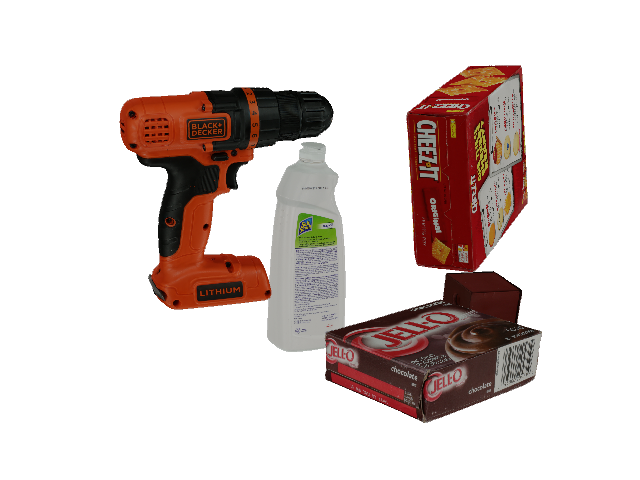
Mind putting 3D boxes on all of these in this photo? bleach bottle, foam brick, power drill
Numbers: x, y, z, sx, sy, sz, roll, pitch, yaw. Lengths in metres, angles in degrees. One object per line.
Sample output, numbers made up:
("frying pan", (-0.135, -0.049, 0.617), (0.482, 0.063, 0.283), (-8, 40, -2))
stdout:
("bleach bottle", (-0.010, 0.006, 1.296), (0.102, 0.251, 0.068), (-6, 19, -31))
("foam brick", (0.141, 0.072, 0.953), (0.051, 0.078, 0.053), (-3, 18, -20))
("power drill", (-0.079, -0.039, 0.922), (0.184, 0.188, 0.057), (-5, 20, -18))

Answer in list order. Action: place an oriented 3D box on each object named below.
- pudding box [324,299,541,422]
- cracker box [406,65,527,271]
("pudding box", (0.072, 0.074, 0.688), (0.113, 0.039, 0.090), (-9, 18, -41))
("cracker box", (0.158, -0.083, 1.124), (0.072, 0.164, 0.213), (4, 22, 25))
